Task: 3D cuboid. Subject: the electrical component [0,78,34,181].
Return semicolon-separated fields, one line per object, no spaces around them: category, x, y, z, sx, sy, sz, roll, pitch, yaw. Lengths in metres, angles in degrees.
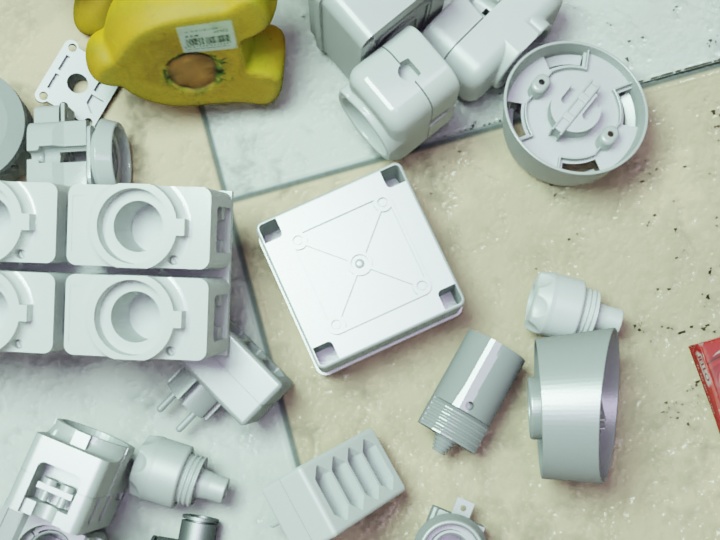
electrical component;-0.266;-0.094;0.745;0.080;0.051;0.080;0;81;1

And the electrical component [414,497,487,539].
electrical component;0.057;0.180;0.694;0.048;0.055;0.066;22;82;4

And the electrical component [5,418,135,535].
electrical component;-0.180;0.130;0.688;0.050;0.089;0.055;22;82;4

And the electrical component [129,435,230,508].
electrical component;-0.118;0.137;0.710;0.062;0.043;0.043;17;81;3

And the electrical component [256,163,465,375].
electrical component;0.000;0.000;0.724;0.109;0.056;0.108;-24;82;-3

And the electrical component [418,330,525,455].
electrical component;0.072;0.085;0.716;0.043;0.043;0.081;29;82;5

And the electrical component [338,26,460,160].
electrical component;0.025;-0.114;0.722;0.059;0.095;0.053;-39;83;-5

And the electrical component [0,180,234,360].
electrical component;-0.179;-0.001;0.674;0.186;0.060;0.105;2;91;8

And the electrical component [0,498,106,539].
electrical component;-0.196;0.181;0.693;0.081;0.064;0.042;23;83;4

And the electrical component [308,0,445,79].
electrical component;0.010;-0.178;0.724;0.078;0.113;0.057;-40;85;-5

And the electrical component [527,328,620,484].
electrical component;0.140;0.087;0.690;0.064;0.099;0.099;-2;81;7

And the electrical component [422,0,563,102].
electrical component;0.093;-0.167;0.751;0.059;0.053;0.095;44;84;7

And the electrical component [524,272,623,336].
electrical component;0.145;0.027;0.724;0.062;0.043;0.043;14;81;2

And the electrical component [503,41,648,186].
electrical component;0.145;-0.106;0.735;0.099;0.064;0.099;0;81;1

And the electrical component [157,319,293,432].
electrical component;-0.102;0.074;0.719;0.083;0.047;0.075;44;91;7

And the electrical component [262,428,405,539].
electrical component;-0.028;0.149;0.697;0.076;0.083;0.047;-35;80;34

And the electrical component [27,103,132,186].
electrical component;-0.191;-0.074;0.738;0.057;0.058;0.078;-3;82;3
